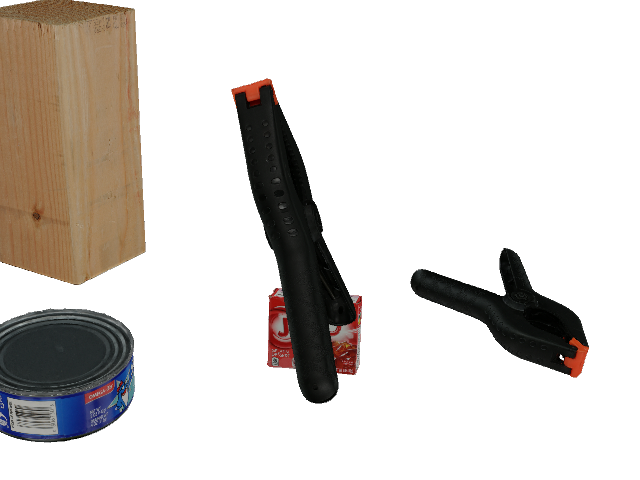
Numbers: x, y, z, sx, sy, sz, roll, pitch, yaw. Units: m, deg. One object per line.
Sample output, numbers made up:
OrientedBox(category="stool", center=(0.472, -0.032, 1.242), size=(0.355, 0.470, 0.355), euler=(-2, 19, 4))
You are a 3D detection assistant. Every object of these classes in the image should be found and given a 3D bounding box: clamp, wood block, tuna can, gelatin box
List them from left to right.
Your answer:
OrientedBox(category="tuna can", center=(-0.145, 0.073, 0.586), size=(0.086, 0.034, 0.086), euler=(2, 27, -1))
OrientedBox(category="wood block", center=(-0.206, -0.082, 0.859), size=(0.091, 0.206, 0.090), euler=(14, 25, 27))
OrientedBox(category="clamp", center=(-0.016, -0.007, 0.742), size=(0.036, 0.210, 0.164), euler=(-15, 5, 9))
OrientedBox(category="gelatin box", center=(-0.006, 0.088, 1.029), size=(0.089, 0.073, 0.030), euler=(5, 15, 10))
OrientedBox(category="clamp", center=(0.176, 0.058, 0.942), size=(0.120, 0.039, 0.172), euler=(-24, 44, -33))
